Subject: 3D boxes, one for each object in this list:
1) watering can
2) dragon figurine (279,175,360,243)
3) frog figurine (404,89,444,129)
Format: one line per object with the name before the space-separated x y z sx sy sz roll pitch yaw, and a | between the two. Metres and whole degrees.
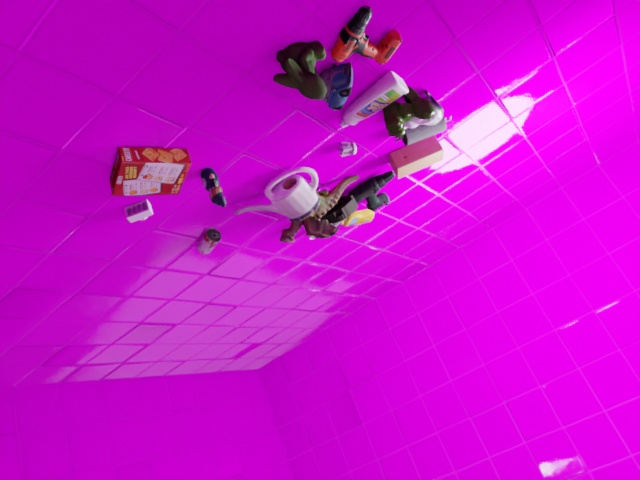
watering can | -0.144 -0.152 2.010 0.346 0.106 0.220 -32 131 11
dragon figurine | 0.006 -0.106 2.114 0.409 0.248 0.120 -24 150 6
frog figurine | 0.366 -0.451 1.884 0.158 0.123 0.138 -44 170 15
